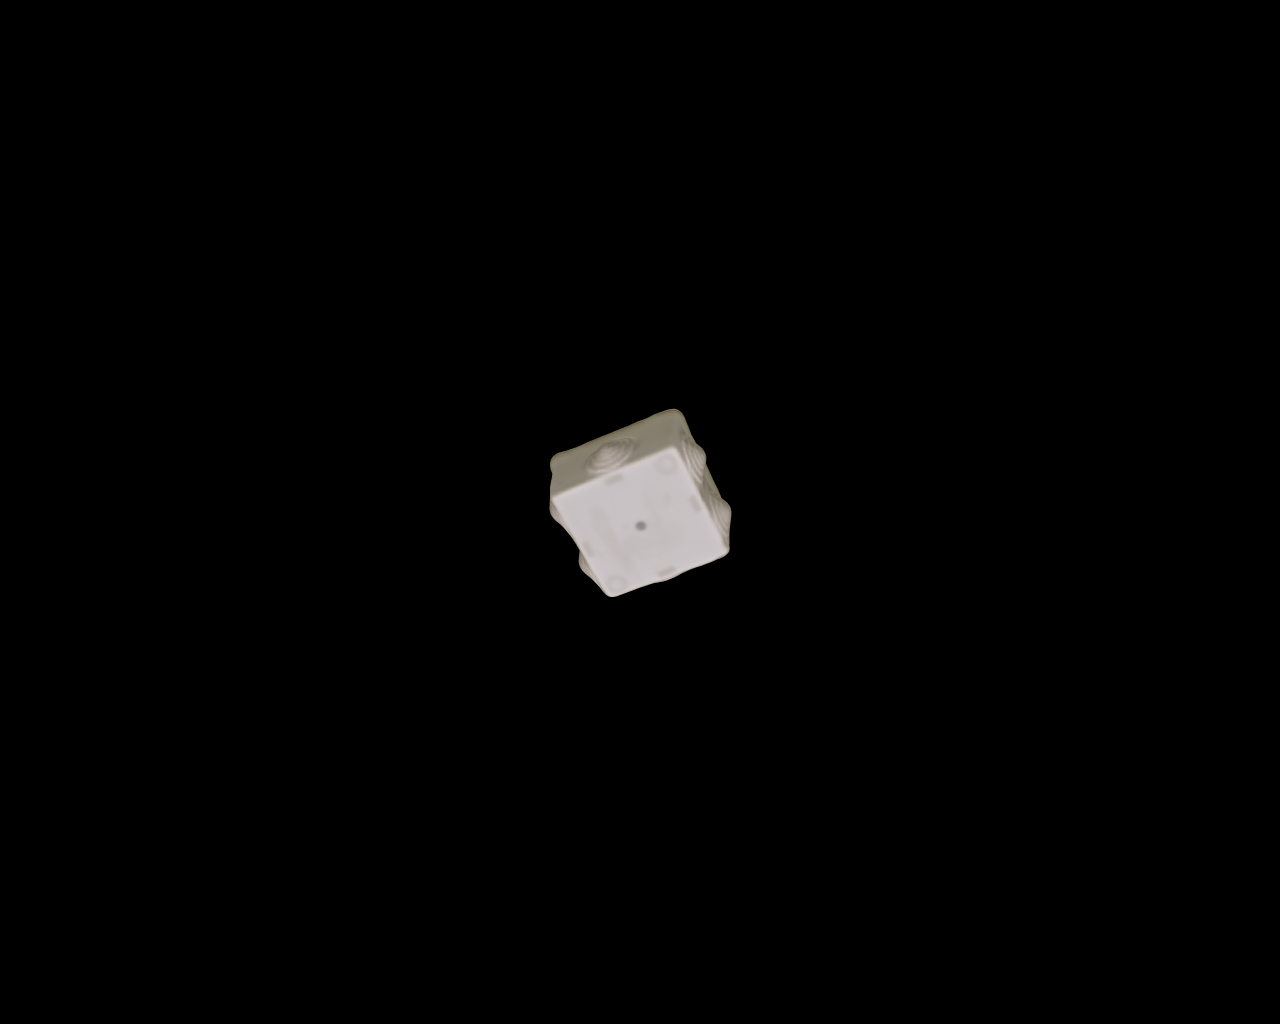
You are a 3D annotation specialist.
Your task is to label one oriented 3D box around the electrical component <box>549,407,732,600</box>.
[{"bbox_3d":[0.001,-0.003,0.650,0.100,0.099,0.048,-21,28,12],"label":"electrical component"}]
